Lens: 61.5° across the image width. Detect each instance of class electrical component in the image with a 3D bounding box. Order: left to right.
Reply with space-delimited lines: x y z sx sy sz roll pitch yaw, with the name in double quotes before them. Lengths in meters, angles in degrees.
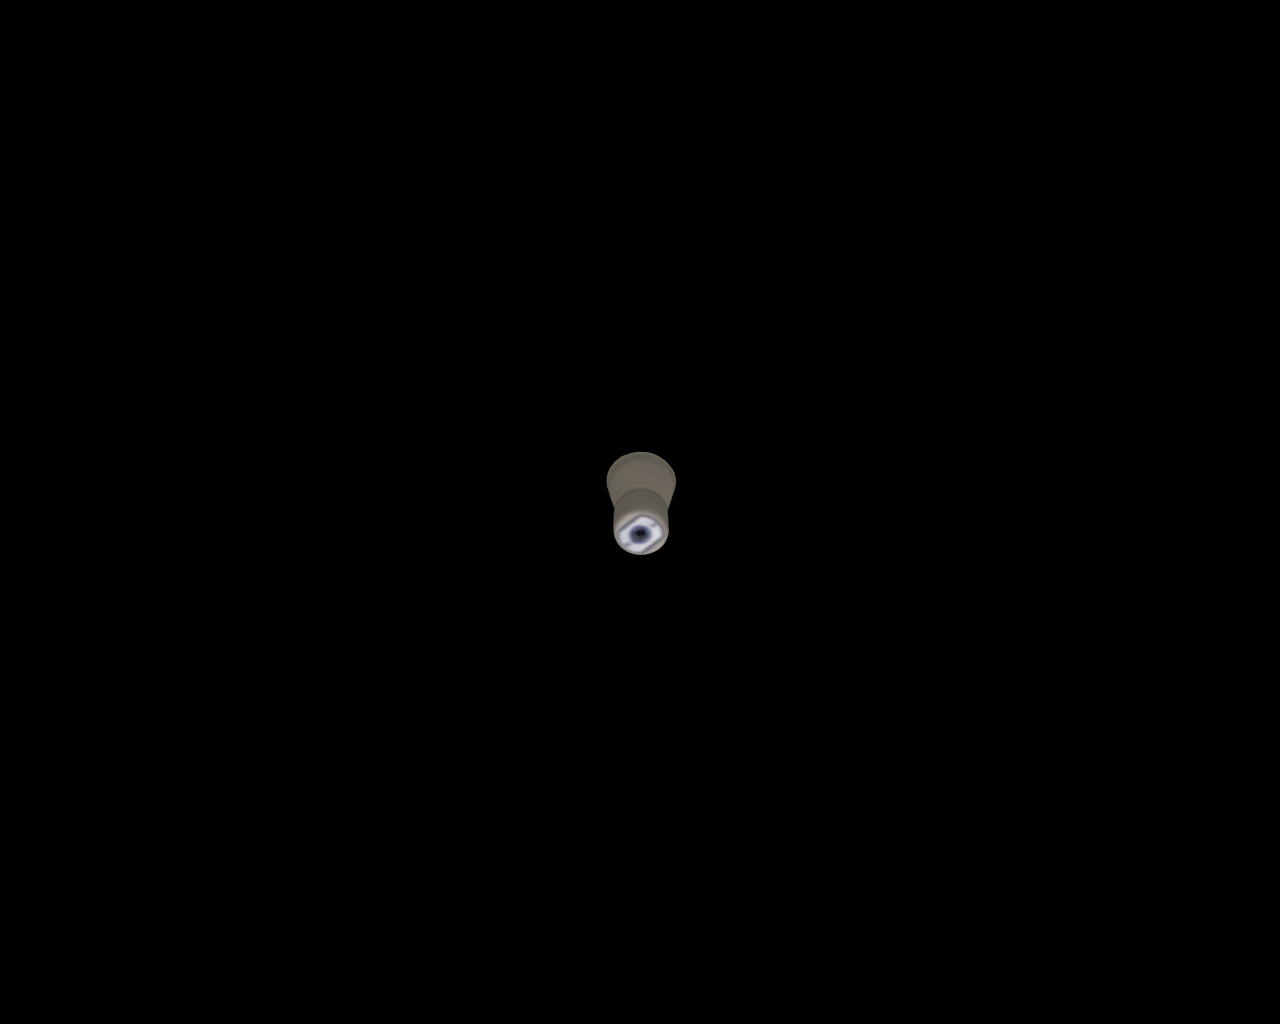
"electrical component" 0.001 -0.003 0.650 0.044 0.044 0.065 0 32 0
